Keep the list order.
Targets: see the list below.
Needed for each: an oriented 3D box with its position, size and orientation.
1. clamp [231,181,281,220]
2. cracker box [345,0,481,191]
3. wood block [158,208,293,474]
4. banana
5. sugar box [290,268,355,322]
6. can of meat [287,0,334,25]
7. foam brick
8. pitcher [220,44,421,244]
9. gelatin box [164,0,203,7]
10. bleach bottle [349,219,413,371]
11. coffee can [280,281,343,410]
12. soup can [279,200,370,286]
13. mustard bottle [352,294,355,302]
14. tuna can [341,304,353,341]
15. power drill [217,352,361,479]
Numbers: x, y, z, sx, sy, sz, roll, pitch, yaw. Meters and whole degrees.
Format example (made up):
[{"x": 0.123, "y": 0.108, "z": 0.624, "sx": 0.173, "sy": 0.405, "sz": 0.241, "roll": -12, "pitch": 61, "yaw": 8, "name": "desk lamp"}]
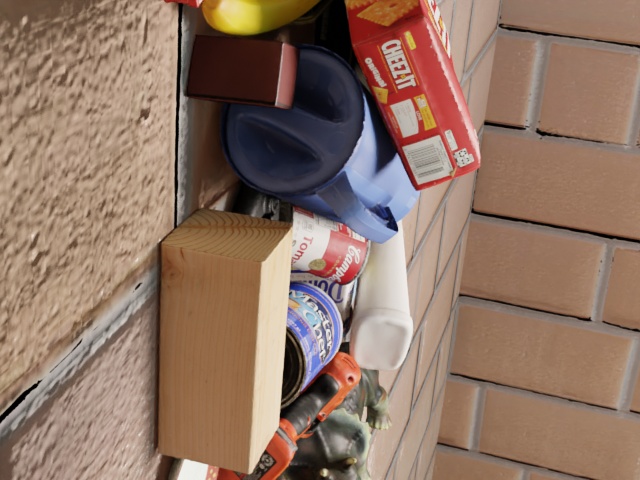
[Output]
[{"x": -0.061, "y": -0.047, "z": 1.038, "sx": 0.120, "sy": 0.039, "sz": 0.171, "roll": 40, "pitch": 59, "yaw": -60, "name": "clamp"}, {"x": 0.080, "y": -0.175, "z": 0.967, "sx": 0.213, "sy": 0.072, "sz": 0.164, "roll": -93, "pitch": 160, "yaw": -50, "name": "cracker box"}, {"x": -0.084, "y": 0.088, "z": 0.935, "sx": 0.090, "sy": 0.091, "sz": 0.206, "roll": -54, "pitch": 151, "yaw": -63, "name": "wood block"}, {"x": -0.042, "y": -0.202, "z": 0.884, "sx": 0.197, "sy": 0.037, "sz": 0.070, "roll": -37, "pitch": 163, "yaw": -46, "name": "banana"}, {"x": 0.000, "y": -0.002, "z": 1.204, "sx": 0.048, "sy": 0.093, "sz": 0.176, "roll": -14, "pitch": 114, "yaw": -75, "name": "sugar box"}, {"x": -0.022, "y": -0.256, "z": 0.991, "sx": 0.102, "sy": 0.057, "sz": 0.084, "roll": -60, "pitch": 154, "yaw": -57, "name": "can of meat"}, {"x": -0.062, "y": -0.137, "z": 0.873, "sx": 0.053, "sy": 0.078, "sz": 0.051, "roll": -13, "pitch": 110, "yaw": -75, "name": "foam brick"}, {"x": 0.020, "y": -0.073, "z": 0.999, "sx": 0.242, "sy": 0.145, "sz": 0.149, "roll": 27, "pitch": 74, "yaw": -66, "name": "pitcher"}, {"x": -0.091, "y": -0.226, "z": 0.785, "sx": 0.073, "sy": 0.030, "sz": 0.089, "roll": 90, "pitch": 18, "yaw": -44, "name": "gelatin box"}, {"x": 0.073, "y": 0.029, "z": 1.282, "sx": 0.103, "sy": 0.068, "sz": 0.250, "roll": 98, "pitch": -3, "yaw": -47, "name": "bleach bottle"}, {"x": -0.043, "y": 0.106, "z": 1.091, "sx": 0.140, "sy": 0.103, "sz": 0.103, "roll": -34, "pitch": 133, "yaw": -71, "name": "coffee can"}, {"x": -0.007, "y": 0.001, "z": 1.122, "sx": 0.069, "sy": 0.102, "sz": 0.068, "roll": -36, "pitch": -137, "yaw": 44, "name": "soup can"}, {"x": 0.019, "y": 0.070, "z": 1.416, "sx": 0.096, "sy": 0.058, "sz": 0.191, "roll": 81, "pitch": 24, "yaw": -47, "name": "mustard bottle"}, {"x": -0.005, "y": 0.087, "z": 1.271, "sx": 0.033, "sy": 0.086, "sz": 0.086, "roll": 54, "pitch": 48, "yaw": -70, "name": "tuna can"}, {"x": -0.047, "y": 0.217, "z": 1.180, "sx": 0.185, "sy": 0.057, "sz": 0.187, "roll": -51, "pitch": 174, "yaw": 29, "name": "power drill"}]
